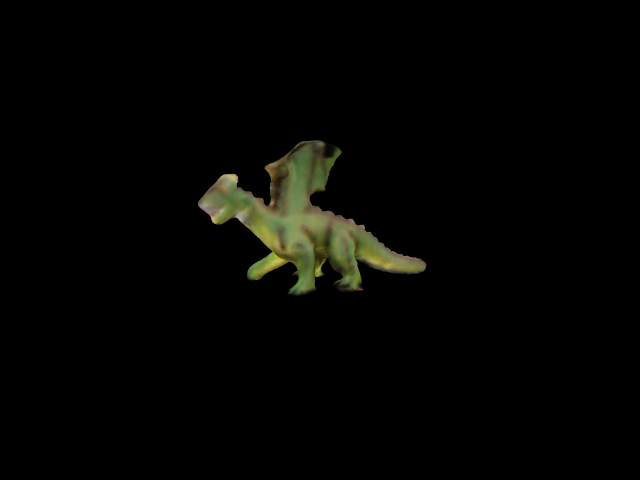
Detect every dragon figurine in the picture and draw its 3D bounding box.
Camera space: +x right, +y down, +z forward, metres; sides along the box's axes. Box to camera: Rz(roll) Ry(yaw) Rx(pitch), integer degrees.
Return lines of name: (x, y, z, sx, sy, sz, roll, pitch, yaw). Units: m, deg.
dragon figurine: (0.003, -0.043, 0.850, 0.411, 0.241, 0.122, -4, 8, -26)
